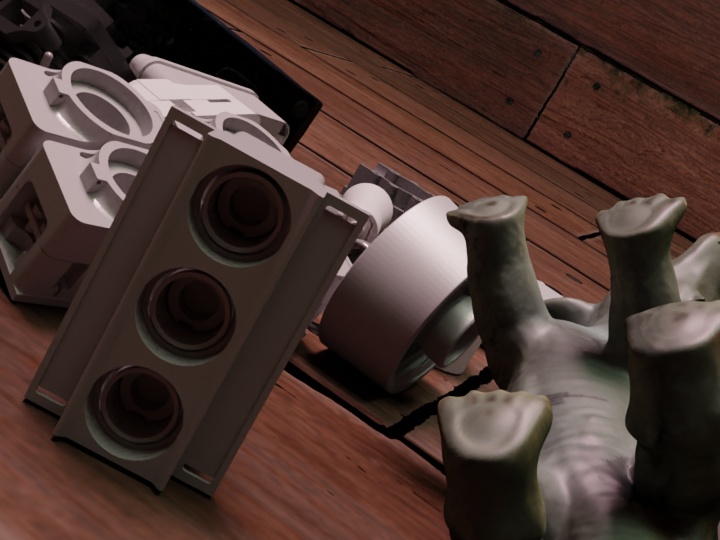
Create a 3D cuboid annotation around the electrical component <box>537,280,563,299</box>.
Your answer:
[{"bbox_3d":[0.137,0.048,0.798,0.100,0.048,0.100,35,15,20],"label":"electrical component"}]

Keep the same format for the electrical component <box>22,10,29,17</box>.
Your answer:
[{"bbox_3d":[-0.220,-0.135,0.712,0.054,0.059,0.095,39,17,33],"label":"electrical component"}]

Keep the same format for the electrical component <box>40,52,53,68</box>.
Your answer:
[{"bbox_3d":[-0.173,-0.079,0.576,0.066,0.076,0.047,17,19,-40],"label":"electrical component"}]

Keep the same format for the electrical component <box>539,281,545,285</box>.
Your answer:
[{"bbox_3d":[0.115,0.015,0.890,0.065,0.044,0.044,34,14,33],"label":"electrical component"}]

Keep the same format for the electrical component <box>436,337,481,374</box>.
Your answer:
[{"bbox_3d":[0.053,0.018,0.681,0.079,0.077,0.043,21,17,-32],"label":"electrical component"}]

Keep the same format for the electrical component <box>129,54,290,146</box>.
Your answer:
[{"bbox_3d":[-0.115,-0.092,0.732,0.057,0.078,0.113,42,19,31],"label":"electrical component"}]

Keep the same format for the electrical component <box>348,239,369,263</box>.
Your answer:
[{"bbox_3d":[0.000,0.000,0.721,0.040,0.040,0.046,35,9,19],"label":"electrical component"}]

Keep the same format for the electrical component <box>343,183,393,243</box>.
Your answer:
[{"bbox_3d":[0.001,-0.041,0.856,0.044,0.044,0.065,29,19,-2],"label":"electrical component"}]

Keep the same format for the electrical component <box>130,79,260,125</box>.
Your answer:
[{"bbox_3d":[-0.114,-0.079,0.638,0.089,0.050,0.056,-8,34,-36],"label":"electrical component"}]

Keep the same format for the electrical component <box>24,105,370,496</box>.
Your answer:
[{"bbox_3d":[-0.059,0.011,0.402,0.079,0.121,0.063,29,11,-4],"label":"electrical component"}]

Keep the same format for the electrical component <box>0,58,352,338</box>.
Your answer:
[{"bbox_3d":[-0.094,-0.033,0.546,0.186,0.060,0.105,12,40,-50],"label":"electrical component"}]

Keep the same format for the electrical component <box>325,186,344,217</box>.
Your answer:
[{"bbox_3d":[-0.042,-0.050,0.797,0.079,0.044,0.077,22,17,-29],"label":"electrical component"}]

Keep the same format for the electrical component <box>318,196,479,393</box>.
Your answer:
[{"bbox_3d":[0.036,0.020,0.594,0.060,0.108,0.108,41,17,18],"label":"electrical component"}]

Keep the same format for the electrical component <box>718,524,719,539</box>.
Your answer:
[{"bbox_3d":[0.190,0.147,0.487,0.062,0.096,0.061,30,-30,0],"label":"electrical component"}]
